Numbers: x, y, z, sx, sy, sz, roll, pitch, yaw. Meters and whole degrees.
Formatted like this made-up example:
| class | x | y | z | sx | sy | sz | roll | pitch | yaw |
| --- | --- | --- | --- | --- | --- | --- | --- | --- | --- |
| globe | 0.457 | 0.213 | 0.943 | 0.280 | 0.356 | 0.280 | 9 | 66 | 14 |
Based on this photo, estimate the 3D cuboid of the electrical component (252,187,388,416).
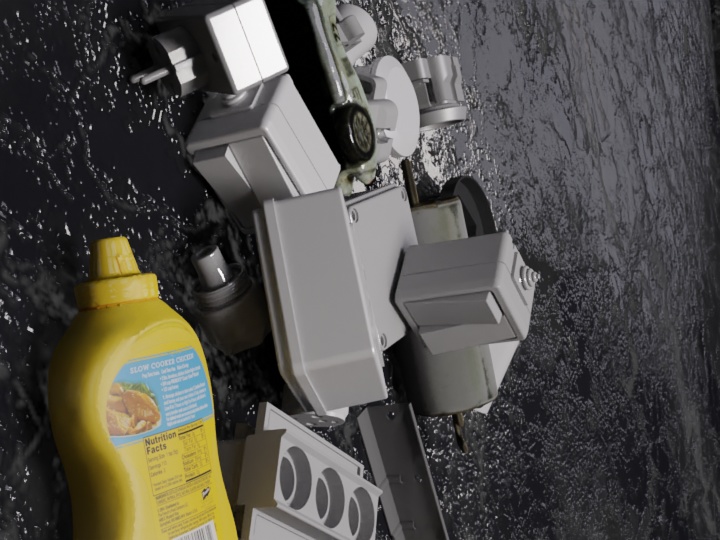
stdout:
| class | x | y | z | sx | sy | sz | roll | pitch | yaw |
| --- | --- | --- | --- | --- | --- | --- | --- | --- | --- |
| electrical component | -0.022 | 0.022 | 0.653 | 0.108 | 0.056 | 0.108 | 75 | 3 | -69 |

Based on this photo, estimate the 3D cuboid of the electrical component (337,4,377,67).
| class | x | y | z | sx | sy | sz | roll | pitch | yaw |
| --- | --- | --- | --- | --- | --- | --- | --- | --- | --- |
| electrical component | -0.018 | -0.169 | 0.824 | 0.044 | 0.044 | 0.065 | 63 | 36 | -32 |

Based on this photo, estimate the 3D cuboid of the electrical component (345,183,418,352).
| class | x | y | z | sx | sy | sz | roll | pitch | yaw |
| --- | --- | --- | --- | --- | --- | --- | --- | --- | --- |
| electrical component | 0.000 | 0.000 | 0.786 | 0.109 | 0.056 | 0.108 | -28 | 107 | -62 |

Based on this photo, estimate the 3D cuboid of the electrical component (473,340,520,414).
| class | x | y | z | sx | sy | sz | roll | pitch | yaw |
| --- | --- | --- | --- | --- | --- | --- | --- | --- | --- |
| electrical component | 0.093 | 0.077 | 0.949 | 0.079 | 0.043 | 0.077 | 23 | 91 | -21 |

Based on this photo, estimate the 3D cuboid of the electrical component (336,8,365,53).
| class | x | y | z | sx | sy | sz | roll | pitch | yaw |
| --- | --- | --- | --- | --- | --- | --- | --- | --- | --- |
| electrical component | -0.036 | -0.175 | 0.768 | 0.055 | 0.066 | 0.048 | 60 | 27 | 2 |

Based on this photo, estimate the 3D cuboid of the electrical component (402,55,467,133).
| class | x | y | z | sx | sy | sz | roll | pitch | yaw |
| --- | --- | --- | --- | --- | --- | --- | --- | --- | --- |
| electrical component | 0.063 | -0.156 | 0.963 | 0.078 | 0.058 | 0.057 | -15 | 92 | -63 |

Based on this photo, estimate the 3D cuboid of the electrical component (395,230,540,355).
| class | x | y | z | sx | sy | sz | roll | pitch | yaw |
| --- | --- | --- | --- | --- | --- | --- | --- | --- | --- |
| electrical component | 0.081 | 0.018 | 0.766 | 0.061 | 0.096 | 0.061 | 57 | 35 | -38 |

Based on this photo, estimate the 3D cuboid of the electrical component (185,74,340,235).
| class | x | y | z | sx | sy | sz | roll | pitch | yaw |
| --- | --- | --- | --- | --- | --- | --- | --- | --- | --- |
| electrical component | -0.064 | -0.074 | 0.676 | 0.096 | 0.062 | 0.061 | 59 | 34 | -37 |

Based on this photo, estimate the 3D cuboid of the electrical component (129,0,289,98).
| class | x | y | z | sx | sy | sz | roll | pitch | yaw |
| --- | --- | --- | --- | --- | --- | --- | --- | --- | --- |
| electrical component | -0.097 | -0.124 | 0.624 | 0.076 | 0.083 | 0.047 | -30 | 114 | -22 |

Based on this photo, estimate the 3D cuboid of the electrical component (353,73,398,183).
| class | x | y | z | sx | sy | sz | roll | pitch | yaw |
| --- | --- | --- | --- | --- | --- | --- | --- | --- | --- |
| electrical component | -0.011 | -0.104 | 0.792 | 0.057 | 0.058 | 0.078 | -18 | 124 | -58 |

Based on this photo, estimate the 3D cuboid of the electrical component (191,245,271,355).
| class | x | y | z | sx | sy | sz | roll | pitch | yaw |
| --- | --- | --- | --- | --- | --- | --- | --- | --- | --- |
| electrical component | -0.080 | 0.016 | 0.638 | 0.062 | 0.043 | 0.043 | 67 | 30 | -24 |

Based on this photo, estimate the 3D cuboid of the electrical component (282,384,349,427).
| class | x | y | z | sx | sy | sz | roll | pitch | yaw |
| --- | --- | --- | --- | --- | --- | --- | --- | --- | --- |
| electrical component | -0.029 | 0.073 | 0.718 | 0.045 | 0.045 | 0.055 | 35 | 53 | -56 |

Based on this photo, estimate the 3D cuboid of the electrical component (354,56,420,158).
| class | x | y | z | sx | sy | sz | roll | pitch | yaw |
| --- | --- | --- | --- | --- | --- | --- | --- | --- | --- |
| electrical component | 0.012 | -0.126 | 0.856 | 0.080 | 0.051 | 0.080 | 29 | 57 | -58 |

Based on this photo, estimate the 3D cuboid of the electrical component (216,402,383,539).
| class | x | y | z | sx | sy | sz | roll | pitch | yaw |
| --- | --- | --- | --- | --- | --- | --- | --- | --- | --- |
| electrical component | -0.043 | 0.139 | 0.650 | 0.121 | 0.063 | 0.078 | 44 | 44 | -51 |
